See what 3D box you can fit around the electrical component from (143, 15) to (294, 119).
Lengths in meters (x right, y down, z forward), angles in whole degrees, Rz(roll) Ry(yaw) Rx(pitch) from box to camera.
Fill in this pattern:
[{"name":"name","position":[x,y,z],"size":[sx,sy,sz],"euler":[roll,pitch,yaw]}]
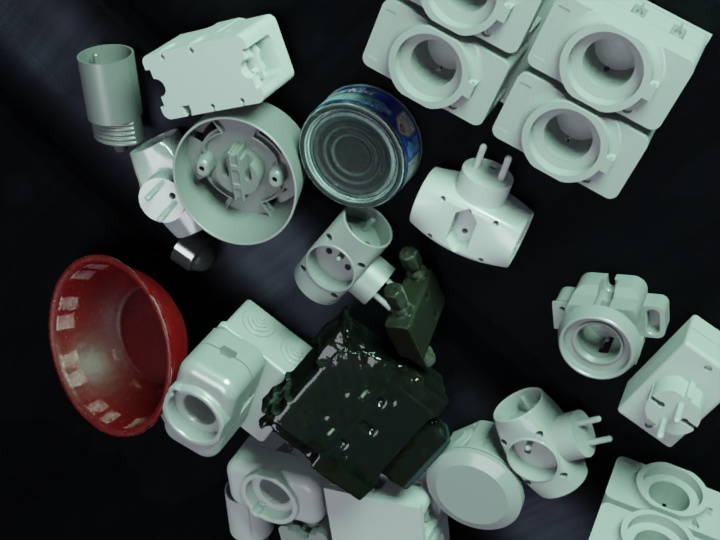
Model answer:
[{"name":"electrical component","position":[-0.100,-0.148,0.776],"size":[0.089,0.055,0.050],"euler":[-5,117,30]}]

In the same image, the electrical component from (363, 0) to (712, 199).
[{"name":"electrical component","position":[0.105,-0.136,0.673],"size":[0.186,0.060,0.105],"euler":[30,129,8]}]

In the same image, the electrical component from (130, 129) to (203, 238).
[{"name":"electrical component","position":[-0.149,-0.061,0.843],"size":[0.044,0.079,0.077],"euler":[-20,109,19]}]

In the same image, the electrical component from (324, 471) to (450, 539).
[{"name":"electrical component","position":[0.030,0.237,0.951],"size":[0.089,0.061,0.150],"euler":[7,123,24]}]

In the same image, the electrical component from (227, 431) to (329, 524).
[{"name":"electrical component","position":[-0.069,0.189,0.973],"size":[0.095,0.059,0.053],"euler":[9,124,23]}]

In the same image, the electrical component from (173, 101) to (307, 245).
[{"name":"electrical component","position":[-0.088,-0.077,0.806],"size":[0.099,0.064,0.099],"euler":[11,134,12]}]

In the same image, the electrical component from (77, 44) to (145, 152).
[{"name":"electrical component","position":[-0.194,-0.131,0.844],"size":[0.043,0.043,0.081],"euler":[12,125,21]}]

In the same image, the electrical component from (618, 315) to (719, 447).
[{"name":"electrical component","position":[0.220,0.088,0.746],"size":[0.047,0.075,0.083],"euler":[35,130,3]}]

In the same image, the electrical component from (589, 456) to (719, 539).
[{"name":"electrical component","position":[0.263,0.216,0.786],"size":[0.186,0.105,0.060],"euler":[19,127,16]}]

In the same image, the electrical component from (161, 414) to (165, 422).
[{"name":"electrical component","position":[-0.147,0.116,0.972],"size":[0.055,0.055,0.047],"euler":[40,126,-1]}]

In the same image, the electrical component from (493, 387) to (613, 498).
[{"name":"electrical component","position":[0.155,0.130,0.828],"size":[0.079,0.044,0.077],"euler":[-20,109,36]}]

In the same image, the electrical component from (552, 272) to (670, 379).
[{"name":"electrical component","position":[0.171,0.040,0.753],"size":[0.078,0.057,0.058],"euler":[5,122,25]}]

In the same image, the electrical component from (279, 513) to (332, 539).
[{"name":"electrical component","position":[-0.034,0.256,1.000],"size":[0.050,0.055,0.089],"euler":[4,121,26]}]

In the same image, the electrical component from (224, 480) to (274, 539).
[{"name":"electrical component","position":[-0.105,0.239,1.035],"size":[0.043,0.043,0.081],"euler":[11,124,21]}]

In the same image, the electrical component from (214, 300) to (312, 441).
[{"name":"electrical component","position":[-0.090,0.085,0.925],"size":[0.100,0.048,0.099],"euler":[38,130,1]}]

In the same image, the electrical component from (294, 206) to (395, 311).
[{"name":"electrical component","position":[0.000,0.000,0.826],"size":[0.079,0.044,0.077],"euler":[41,130,-1]}]

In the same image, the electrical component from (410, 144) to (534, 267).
[{"name":"electrical component","position":[0.083,-0.051,0.750],"size":[0.077,0.043,0.079],"euler":[26,129,11]}]

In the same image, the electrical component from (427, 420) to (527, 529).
[{"name":"electrical component","position":[0.099,0.167,0.877],"size":[0.080,0.051,0.080],"euler":[13,125,20]}]

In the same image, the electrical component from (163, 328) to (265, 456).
[{"name":"electrical component","position":[-0.122,0.104,0.881],"size":[0.054,0.059,0.095],"euler":[29,129,9]}]
